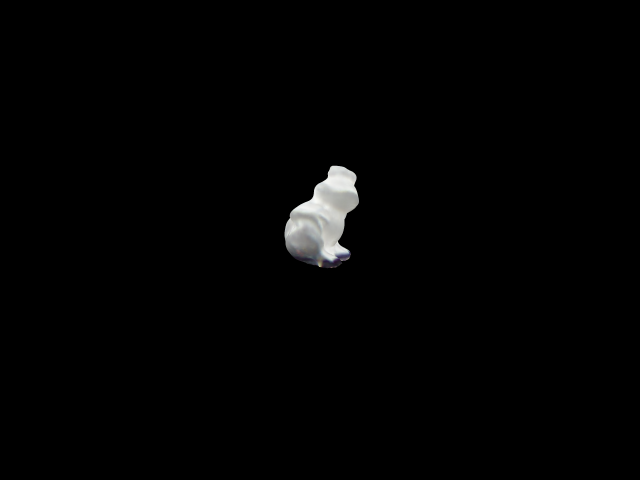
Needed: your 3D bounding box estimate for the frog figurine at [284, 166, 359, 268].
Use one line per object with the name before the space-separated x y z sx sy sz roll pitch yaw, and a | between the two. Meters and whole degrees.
frog figurine | 0.003 -0.043 0.850 0.123 0.159 0.138 4 7 37
